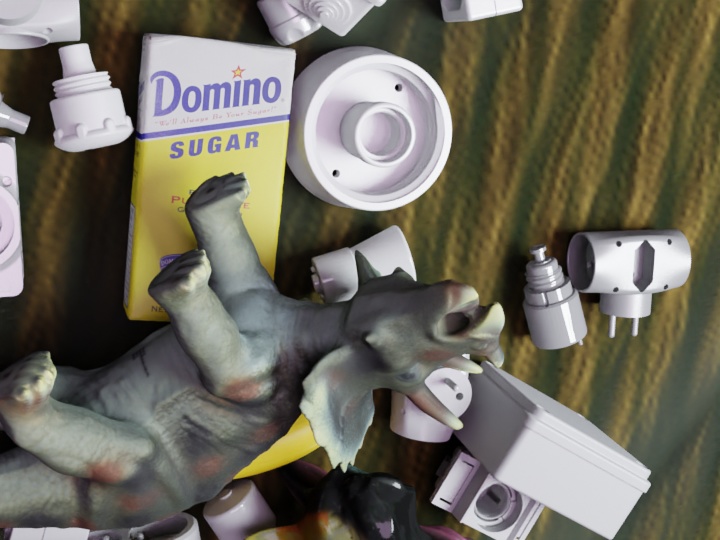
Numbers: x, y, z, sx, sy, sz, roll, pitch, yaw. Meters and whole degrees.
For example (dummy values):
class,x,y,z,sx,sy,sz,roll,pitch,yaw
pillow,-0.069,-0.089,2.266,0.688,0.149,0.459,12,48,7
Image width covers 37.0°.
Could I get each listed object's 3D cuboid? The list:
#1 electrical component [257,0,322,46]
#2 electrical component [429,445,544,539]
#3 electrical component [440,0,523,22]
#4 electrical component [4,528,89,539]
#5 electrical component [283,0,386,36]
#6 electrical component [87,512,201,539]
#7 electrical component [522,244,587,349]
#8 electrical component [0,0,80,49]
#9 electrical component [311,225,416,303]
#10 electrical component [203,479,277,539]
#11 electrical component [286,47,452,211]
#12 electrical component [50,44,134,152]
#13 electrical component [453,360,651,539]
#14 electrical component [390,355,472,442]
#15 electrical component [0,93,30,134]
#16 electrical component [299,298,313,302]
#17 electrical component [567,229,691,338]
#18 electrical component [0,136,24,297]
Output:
class,x,y,z,sx,sy,sz,roll,pitch,yaw
electrical component,-0.050,-0.174,0.673,0.035,0.035,0.061,-30,106,-9
electrical component,0.088,0.159,0.769,0.081,0.064,0.042,31,92,-20
electrical component,0.092,-0.202,0.703,0.077,0.047,0.065,-15,105,-13
electrical component,-0.198,0.151,0.688,0.047,0.055,0.055,11,98,-22
electrical component,-0.023,-0.202,0.649,0.100,0.048,0.099,29,57,-20
electrical component,-0.170,0.214,0.710,0.138,0.052,0.073,-11,104,-14
electrical component,0.135,0.020,0.767,0.040,0.040,0.078,-21,107,-12
electrical component,-0.199,-0.155,0.609,0.077,0.079,0.044,-4,90,-16
electrical component,0.000,0.000,0.722,0.065,0.044,0.044,-17,106,-8
electrical component,-0.075,0.180,0.737,0.040,0.040,0.078,-32,108,-8
electrical component,0.007,-0.089,0.695,0.108,0.060,0.108,-3,102,-16
electrical component,-0.166,-0.104,0.649,0.048,0.048,0.062,-14,99,-14
electrical component,0.128,0.123,0.751,0.109,0.109,0.056,30,94,-20
electrical component,0.052,0.079,0.733,0.043,0.079,0.077,8,97,-14
electrical component,-0.227,-0.097,0.637,0.061,0.035,0.035,21,95,-22
electrical component,-0.023,0.052,0.726,0.078,0.040,0.040,35,90,-20
electrical component,0.193,0.010,0.780,0.077,0.043,0.079,-3,103,-16
electrical component,-0.275,-0.029,0.622,0.150,0.062,0.089,-4,103,-16
